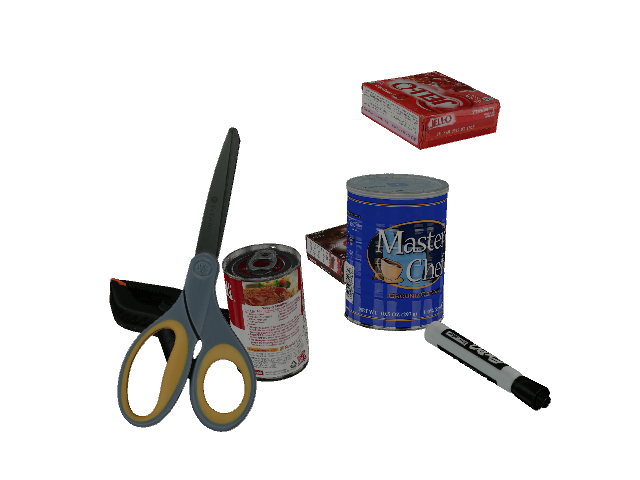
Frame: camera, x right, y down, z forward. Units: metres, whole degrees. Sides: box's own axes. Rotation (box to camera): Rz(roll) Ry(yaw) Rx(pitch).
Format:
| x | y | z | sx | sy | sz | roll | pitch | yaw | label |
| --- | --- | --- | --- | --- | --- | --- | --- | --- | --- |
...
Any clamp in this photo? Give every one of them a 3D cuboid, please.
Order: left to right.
| x | y | z | sx | sy | sz | roll | pitch | yaw | label |
| --- | --- | --- | --- | --- | --- | --- | --- | --- | --- |
| -0.156 | 0.085 | 1.119 | 0.210 | 0.036 | 0.164 | 17 | 20 | 30 | clamp |

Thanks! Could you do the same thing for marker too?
| x | y | z | sx | sy | sz | roll | pitch | yaw | label |
| --- | --- | --- | --- | --- | --- | --- | --- | --- | --- |
| 0.125 | 0.094 | 0.805 | 0.020 | 0.020 | 0.121 | 0 | 22 | -40 | marker |

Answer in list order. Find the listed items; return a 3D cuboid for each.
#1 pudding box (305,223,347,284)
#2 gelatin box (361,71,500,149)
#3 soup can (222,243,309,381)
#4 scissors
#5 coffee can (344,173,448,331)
| x | y | z | sx | sy | sz | roll | pitch | yaw | label |
| --- | --- | --- | --- | --- | --- | --- | --- | --- | --- |
| 0.051 | 0.010 | 1.339 | 0.113 | 0.039 | 0.090 | -18 | 28 | -26 | pudding box |
| 0.085 | -0.105 | 0.839 | 0.073 | 0.030 | 0.089 | -13 | 30 | -26 | gelatin box |
| -0.046 | 0.062 | 0.927 | 0.068 | 0.102 | 0.068 | -4 | 25 | 2 | soup can |
| -0.061 | 0.034 | 0.686 | 0.096 | 0.201 | 0.016 | 26 | -9 | 5 | scissors |
| 0.076 | 0.010 | 1.084 | 0.103 | 0.140 | 0.103 | 0 | 14 | 0 | coffee can |
